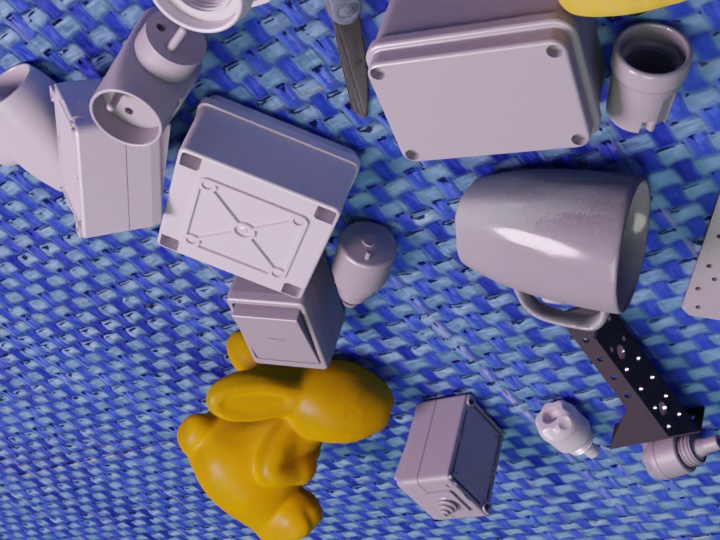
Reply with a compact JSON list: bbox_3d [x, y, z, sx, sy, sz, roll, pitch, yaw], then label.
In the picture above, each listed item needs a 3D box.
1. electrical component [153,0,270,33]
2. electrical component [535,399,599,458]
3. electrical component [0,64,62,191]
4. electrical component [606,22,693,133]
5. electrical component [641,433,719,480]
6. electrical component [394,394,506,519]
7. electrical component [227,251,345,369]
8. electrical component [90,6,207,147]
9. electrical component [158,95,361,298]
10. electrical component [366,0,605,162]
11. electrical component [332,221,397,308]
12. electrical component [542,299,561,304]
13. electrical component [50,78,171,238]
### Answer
[{"bbox_3d":[-0.078,-0.162,0.563,0.058,0.057,0.078,-8,136,30],"label":"electrical component"},{"bbox_3d":[0.168,0.130,0.851,0.035,0.035,0.061,-21,131,40],"label":"electrical component"},{"bbox_3d":[-0.226,-0.091,0.723,0.079,0.043,0.077,-9,135,31],"label":"electrical component"},{"bbox_3d":[0.150,-0.100,0.565,0.040,0.040,0.046,11,148,9],"label":"electrical component"},{"bbox_3d":[0.251,0.140,0.831,0.035,0.035,0.061,39,136,-25],"label":"electrical component"},{"bbox_3d":[0.071,0.158,0.875,0.061,0.096,0.061,-15,132,36],"label":"electrical component"},{"bbox_3d":[-0.053,0.035,0.798,0.062,0.061,0.096,4,141,18],"label":"electrical component"},{"bbox_3d":[-0.112,-0.120,0.613,0.044,0.077,0.079,32,141,-17],"label":"electrical component"},{"bbox_3d":[-0.068,-0.046,0.707,0.109,0.056,0.108,22,143,-5],"label":"electrical component"},{"bbox_3d":[0.068,-0.106,0.574,0.113,0.057,0.078,-3,138,25],"label":"electrical component"},{"bbox_3d":[0.000,0.000,0.750,0.040,0.040,0.078,18,143,0],"label":"electrical component"},{"bbox_3d":[0.148,0.004,0.700,0.061,0.035,0.035,-4,138,23],"label":"electrical component"},{"bbox_3d":[-0.157,-0.067,0.684,0.061,0.061,0.096,-12,130,-23],"label":"electrical component"}]
